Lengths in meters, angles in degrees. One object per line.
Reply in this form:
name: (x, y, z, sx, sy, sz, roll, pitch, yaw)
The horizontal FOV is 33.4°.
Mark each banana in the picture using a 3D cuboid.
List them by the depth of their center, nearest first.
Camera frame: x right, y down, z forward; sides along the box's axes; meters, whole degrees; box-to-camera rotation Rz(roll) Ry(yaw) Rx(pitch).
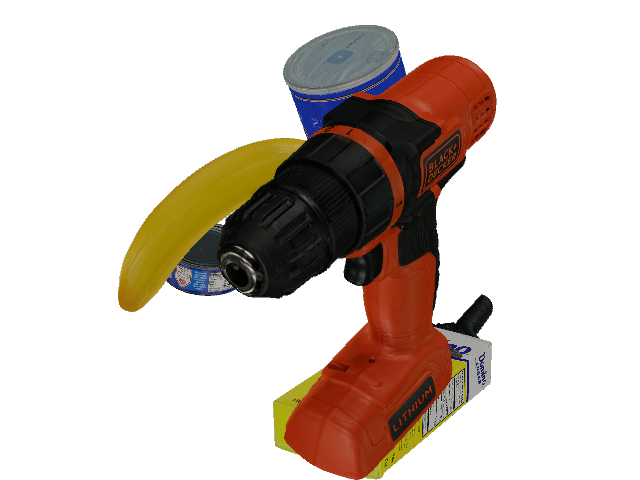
banana: (-0.071, -0.019, 0.744, 0.198, 0.069, 0.037, -29, 21, 7)

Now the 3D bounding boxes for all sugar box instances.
sugar box: (0.052, 0.116, 0.825, 0.093, 0.048, 0.175, 12, 26, 33)

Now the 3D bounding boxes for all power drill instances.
power drill: (0.020, 0.023, 0.507, 0.057, 0.188, 0.184, 25, 43, 27)

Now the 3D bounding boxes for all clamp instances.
clamp: (0.133, 0.098, 1.062, 0.120, 0.039, 0.171, -8, 31, -9)

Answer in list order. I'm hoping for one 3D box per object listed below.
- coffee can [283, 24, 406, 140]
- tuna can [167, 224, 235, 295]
coffee can: (0.036, -0.105, 0.950, 0.103, 0.140, 0.103, -14, 36, 10)
tuna can: (-0.112, 0.017, 1.027, 0.086, 0.034, 0.086, 8, 30, -5)
